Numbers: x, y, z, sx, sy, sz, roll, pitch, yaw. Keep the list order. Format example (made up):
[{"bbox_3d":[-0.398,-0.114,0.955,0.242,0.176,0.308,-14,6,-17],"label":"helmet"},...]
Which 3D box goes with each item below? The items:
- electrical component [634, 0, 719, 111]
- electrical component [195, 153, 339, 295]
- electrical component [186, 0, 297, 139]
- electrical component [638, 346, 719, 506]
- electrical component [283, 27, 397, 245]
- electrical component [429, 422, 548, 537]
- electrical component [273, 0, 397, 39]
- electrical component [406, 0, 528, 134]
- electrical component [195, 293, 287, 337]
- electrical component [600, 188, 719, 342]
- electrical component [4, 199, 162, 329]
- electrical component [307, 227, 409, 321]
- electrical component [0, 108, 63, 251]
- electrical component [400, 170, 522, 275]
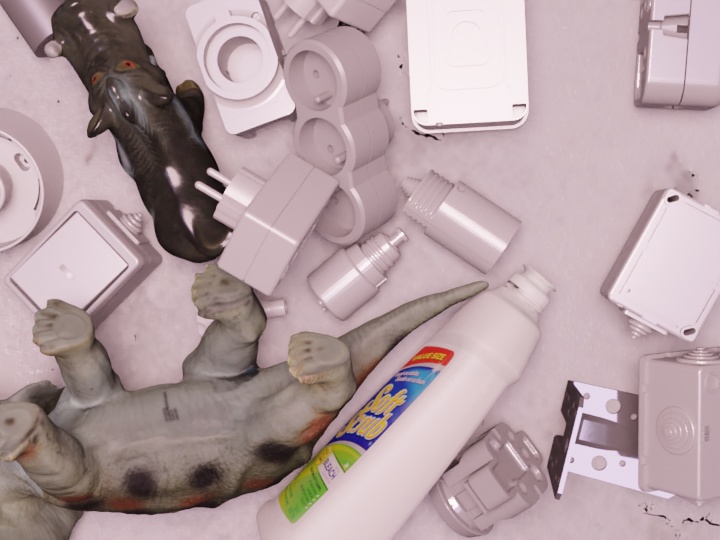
[{"bbox_3d":[0.214,-0.153,0.696,0.059,0.054,0.095,4,93,6],"label":"electrical component"},{"bbox_3d":[-0.066,-0.039,0.670,0.076,0.083,0.047,30,126,-2],"label":"electrical component"},{"bbox_3d":[-0.077,-0.139,0.727,0.050,0.056,0.089,-19,91,7],"label":"electrical component"},{"bbox_3d":[0.227,0.097,0.688,0.100,0.048,0.099,-2,93,-33],"label":"electrical component"},{"bbox_3d":[-0.002,-0.093,0.716,0.052,0.074,0.138,10,119,37],"label":"electrical component"},{"bbox_3d":[0.083,0.142,0.718,0.057,0.078,0.058,-39,82,27],"label":"electrical component"},{"bbox_3d":[-0.029,-0.188,0.712,0.075,0.047,0.083,-46,65,22],"label":"electrical component"},{"bbox_3d":[0.071,-0.149,0.710,0.078,0.057,0.113,-2,93,6],"label":"electrical component"},{"bbox_3d":[-0.082,0.030,0.746,0.061,0.035,0.035,-8,92,4],"label":"electrical component"},{"bbox_3d":[0.201,0.002,0.702,0.062,0.061,0.096,28,95,4],"label":"electrical component"},{"bbox_3d":[-0.187,-0.005,0.742,0.096,0.061,0.061,-44,88,6],"label":"electrical component"},{"bbox_3d":[0.000,0.000,0.733,0.078,0.040,0.040,-40,88,7],"label":"electrical component"},{"bbox_3d":[-0.262,-0.062,0.758,0.099,0.064,0.099,0,104,-1],"label":"electrical component"},{"bbox_3d":[0.063,-0.037,0.723,0.081,0.043,0.043,34,96,4],"label":"electrical component"}]
